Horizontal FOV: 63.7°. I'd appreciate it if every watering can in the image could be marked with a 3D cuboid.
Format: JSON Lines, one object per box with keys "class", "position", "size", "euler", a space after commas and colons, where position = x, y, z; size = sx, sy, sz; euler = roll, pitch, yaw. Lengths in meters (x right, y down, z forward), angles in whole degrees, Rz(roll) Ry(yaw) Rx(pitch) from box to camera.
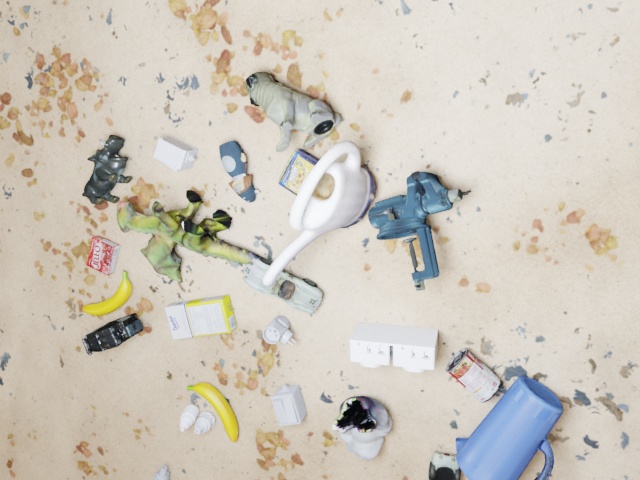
{"class": "watering can", "position": [0.003, -0.056, 1.110], "size": [0.105, 0.225, 0.343], "euler": [38, 111, 26]}

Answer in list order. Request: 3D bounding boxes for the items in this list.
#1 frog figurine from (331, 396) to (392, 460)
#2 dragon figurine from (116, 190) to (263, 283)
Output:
{"class": "frog figurine", "position": [0.111, 0.455, 1.244], "size": [0.137, 0.126, 0.156], "euler": [-22, 130, 11]}
{"class": "dragon figurine", "position": [-0.338, 0.017, 1.302], "size": [0.409, 0.125, 0.238], "euler": [37, 128, -7]}
